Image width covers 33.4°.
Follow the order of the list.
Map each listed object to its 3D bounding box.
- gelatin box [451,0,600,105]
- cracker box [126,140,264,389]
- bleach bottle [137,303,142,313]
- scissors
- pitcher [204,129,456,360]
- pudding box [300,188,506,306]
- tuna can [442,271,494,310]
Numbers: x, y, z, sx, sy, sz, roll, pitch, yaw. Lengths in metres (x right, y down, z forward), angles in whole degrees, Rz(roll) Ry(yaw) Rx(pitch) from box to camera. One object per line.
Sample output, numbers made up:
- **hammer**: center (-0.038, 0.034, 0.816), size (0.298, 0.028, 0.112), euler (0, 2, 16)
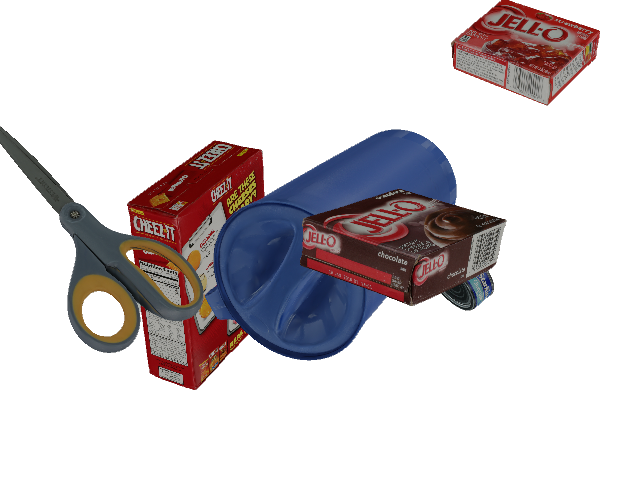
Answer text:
- **gelatin box**: center (0.158, -0.148, 0.824), size (0.089, 0.030, 0.073), euler (28, 54, 30)
- **cracker box**: center (-0.125, 0.024, 1.140), size (0.072, 0.214, 0.164), euler (13, 34, 24)
- **bleach bottle**: center (-0.116, 0.050, 1.401), size (0.250, 0.068, 0.103), euler (-13, 29, -42)
- **scissors**: center (-0.171, 0.002, 0.713), size (0.202, 0.096, 0.016), euler (32, -32, 11)
- **pitcher**: center (0.017, -0.007, 0.909), size (0.149, 0.145, 0.242), euler (23, 31, 18)
- **pudding box**: center (0.055, 0.001, 0.703), size (0.090, 0.039, 0.113), euler (20, 22, 34)
- **tuna can**: center (0.167, 0.043, 1.291), size (0.033, 0.086, 0.086), euler (-39, 14, -18)
